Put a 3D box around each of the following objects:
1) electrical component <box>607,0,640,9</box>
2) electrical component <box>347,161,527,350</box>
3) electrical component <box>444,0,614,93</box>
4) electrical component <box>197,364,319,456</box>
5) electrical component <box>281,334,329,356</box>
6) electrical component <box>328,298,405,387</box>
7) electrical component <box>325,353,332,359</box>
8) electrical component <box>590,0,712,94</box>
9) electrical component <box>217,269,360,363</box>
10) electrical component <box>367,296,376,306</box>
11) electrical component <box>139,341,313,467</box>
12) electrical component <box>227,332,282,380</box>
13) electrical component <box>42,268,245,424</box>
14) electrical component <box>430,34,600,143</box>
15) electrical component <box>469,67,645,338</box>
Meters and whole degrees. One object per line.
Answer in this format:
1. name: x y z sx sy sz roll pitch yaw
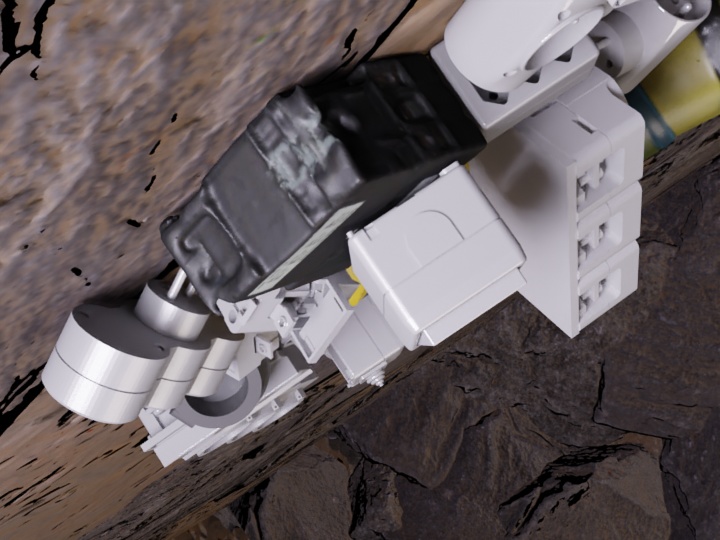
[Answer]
1. electrical component: 0.124 -0.154 0.378 0.078 0.057 0.113 -26 168 -40
2. electrical component: 0.036 0.001 0.507 0.062 0.061 0.096 -34 171 -4
3. electrical component: 0.086 -0.120 0.462 0.079 0.044 0.077 -28 169 -36
4. electrical component: -0.108 0.108 0.924 0.089 0.061 0.150 -37 171 18
5. electrical component: -0.046 0.035 0.755 0.048 0.062 0.048 -33 171 -6
6. electrical component: -0.001 0.050 0.886 0.061 0.096 0.061 -33 171 -9
7. electrical component: -0.011 0.044 0.987 0.077 0.043 0.079 -36 171 10
8. electrical component: 0.152 -0.134 0.624 0.079 0.044 0.077 -29 170 -29
9. electrical component: -0.043 0.005 0.561 0.064 0.081 0.042 1 135 -44
10. electrical component: 0.000 0.000 0.783 0.076 0.047 0.083 -32 171 -11
11. electrical component: -0.106 0.084 0.800 0.121 0.063 0.079 -35 171 8
12. electrical component: -0.073 0.032 0.673 0.055 0.066 0.048 -37 140 -38
13. electrical component: -0.103 0.030 0.568 0.073 0.052 0.138 -62 164 11
14. electrical component: 0.075 -0.098 0.536 0.066 0.047 0.077 -33 173 2
15. electrical component: 0.117 -0.046 0.631 0.062 0.089 0.150 -33 142 -15
